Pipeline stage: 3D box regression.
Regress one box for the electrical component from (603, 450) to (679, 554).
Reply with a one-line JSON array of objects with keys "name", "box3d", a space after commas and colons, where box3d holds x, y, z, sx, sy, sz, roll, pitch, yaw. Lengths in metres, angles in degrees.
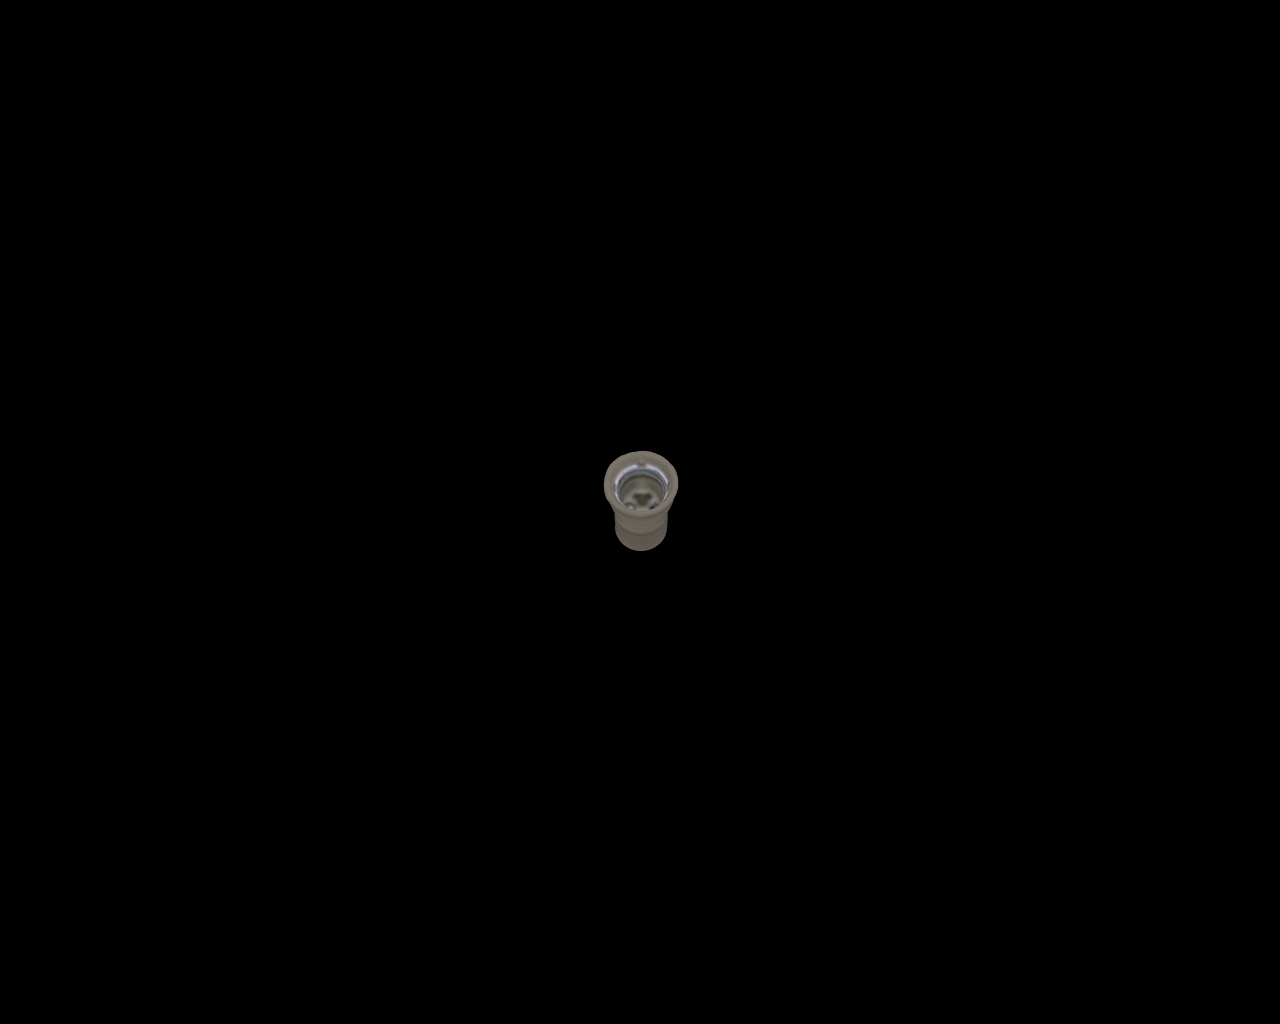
[{"name": "electrical component", "box3d": [0.001, -0.003, 0.650, 0.044, 0.044, 0.065, 0, -28, 0]}]
